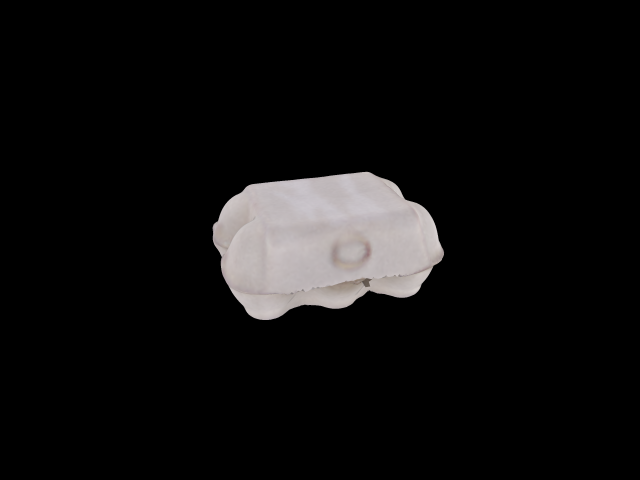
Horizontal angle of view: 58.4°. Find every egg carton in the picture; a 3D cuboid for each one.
[{"bbox_3d":[0.004,0.001,0.400,0.150,0.069,0.107,-8,28,-16],"label":"egg carton"}]
